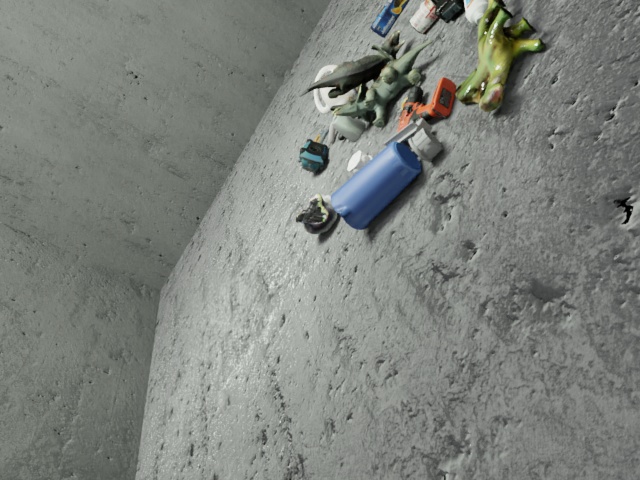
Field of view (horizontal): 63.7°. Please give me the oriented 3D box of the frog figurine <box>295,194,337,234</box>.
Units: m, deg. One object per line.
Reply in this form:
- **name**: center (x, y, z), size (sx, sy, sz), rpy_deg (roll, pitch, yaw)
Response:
- **frog figurine**: center (0.005, -0.085, 1.692), size (0.137, 0.123, 0.159), rpy_deg (-68, -15, 7)

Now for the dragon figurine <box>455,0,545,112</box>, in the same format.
- **dragon figurine**: center (0.394, -0.445, 1.242), size (0.238, 0.121, 0.420), rpy_deg (-55, 20, 36)

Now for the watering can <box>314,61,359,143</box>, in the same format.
- **watering can**: center (0.079, -0.572, 2.063), size (0.222, 0.103, 0.354), rpy_deg (-28, 62, 31)
